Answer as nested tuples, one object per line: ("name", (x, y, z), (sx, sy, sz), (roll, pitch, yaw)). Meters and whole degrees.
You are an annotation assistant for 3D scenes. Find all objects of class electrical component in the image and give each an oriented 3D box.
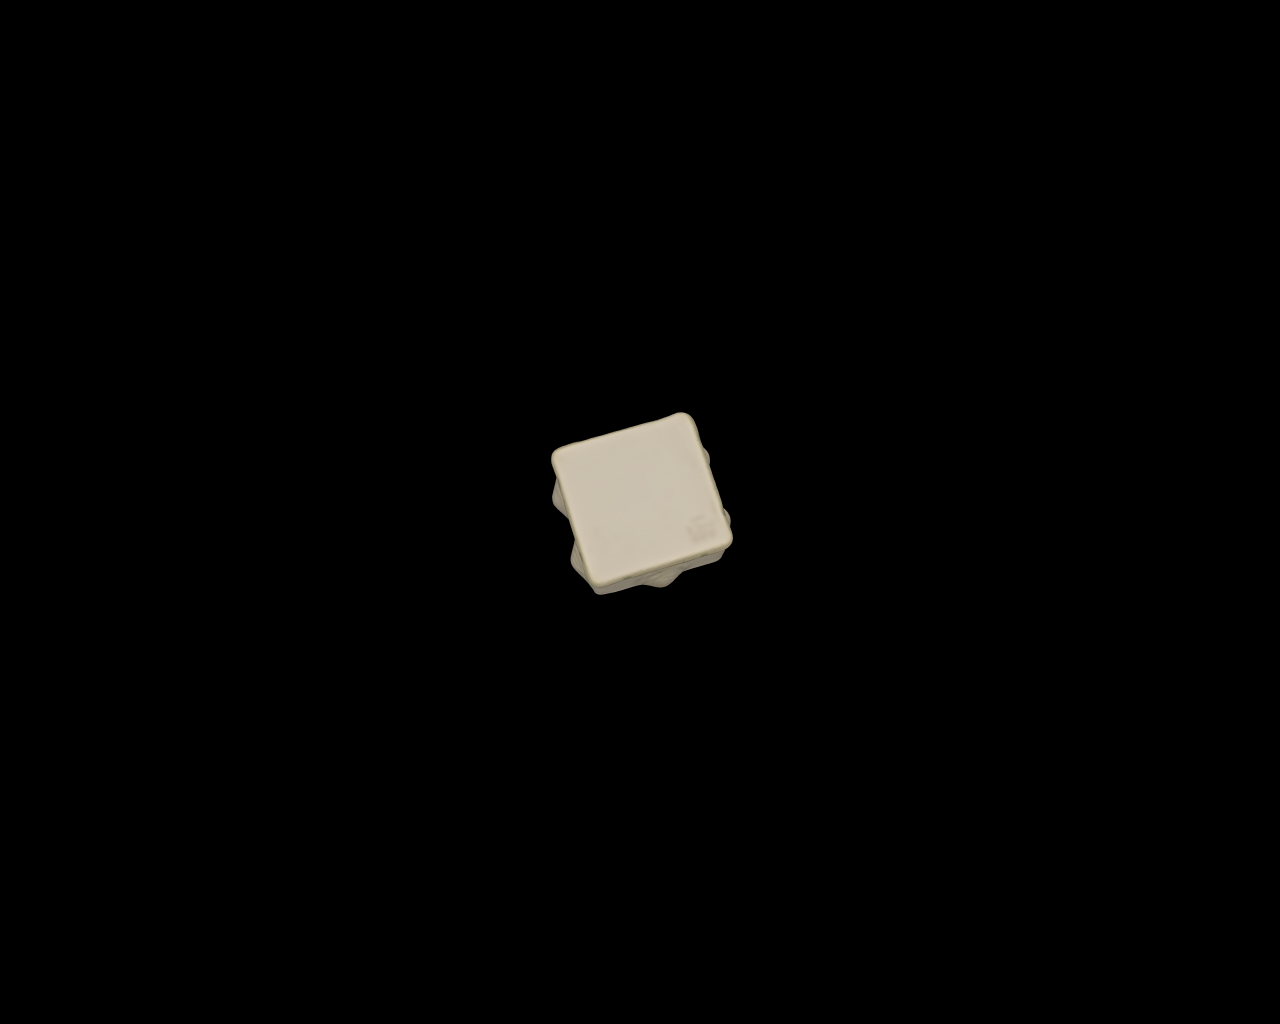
("electrical component", (0.001, -0.003, 0.650), (0.100, 0.100, 0.048), (-17, -15, -5))
